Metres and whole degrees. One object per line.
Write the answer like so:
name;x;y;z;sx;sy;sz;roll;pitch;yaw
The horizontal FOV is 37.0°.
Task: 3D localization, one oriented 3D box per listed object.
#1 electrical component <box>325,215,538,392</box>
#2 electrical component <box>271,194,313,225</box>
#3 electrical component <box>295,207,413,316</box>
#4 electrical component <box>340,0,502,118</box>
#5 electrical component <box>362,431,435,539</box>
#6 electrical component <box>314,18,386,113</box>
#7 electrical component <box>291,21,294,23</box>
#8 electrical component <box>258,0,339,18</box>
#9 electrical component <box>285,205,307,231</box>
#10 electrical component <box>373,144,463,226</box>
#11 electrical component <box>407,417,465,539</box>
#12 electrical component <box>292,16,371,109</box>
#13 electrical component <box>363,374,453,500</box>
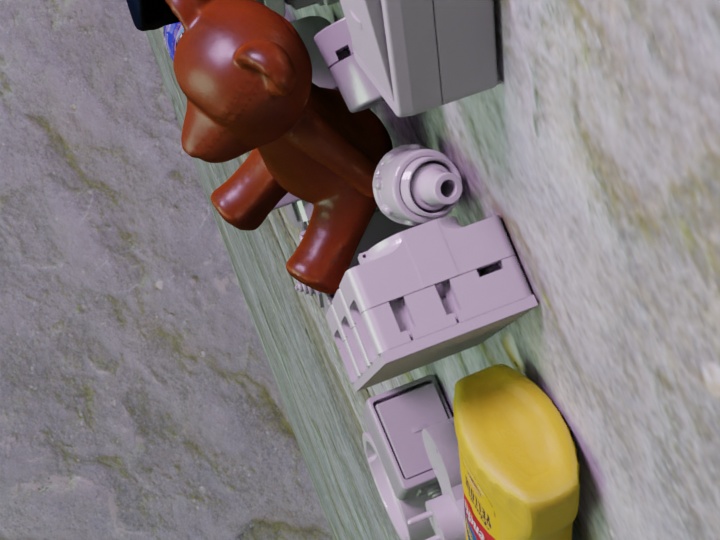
electrical component;0.034;0.020;0.635;0.150;0.089;0.061;117;132;-76
electrical component;-0.040;-0.063;0.884;0.047;0.083;0.075;-153;43;-75
electrical component;0.000;0.000;0.758;0.061;0.096;0.061;88;160;-65
electrical component;0.024;-0.118;0.501;0.061;0.061;0.096;-120;14;-45
electrical component;0.050;0.183;0.951;0.108;0.060;0.108;160;90;-80
electrical component;0.008;-0.120;0.606;0.055;0.055;0.047;180;67;-79
electrical component;-0.049;-0.165;0.843;0.055;0.045;0.045;135;115;-79
electrical component;-0.044;-0.198;0.725;0.066;0.055;0.048;-123;16;-52
electrical component;-0.043;-0.059;0.994;0.073;0.052;0.138;91;157;-63
electrical component;0.038;-0.048;0.617;0.062;0.048;0.048;19;128;69
electrical component;0.072;0.181;0.793;0.052;0.074;0.138;173;78;-80
electrical component;-0.024;-0.130;0.781;0.079;0.043;0.077;84;163;-53
electrical component;0.049;0.141;0.874;0.061;0.062;0.096;97;151;-69
